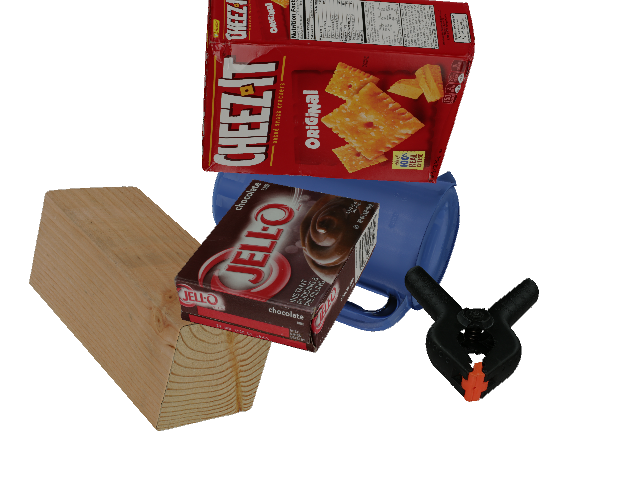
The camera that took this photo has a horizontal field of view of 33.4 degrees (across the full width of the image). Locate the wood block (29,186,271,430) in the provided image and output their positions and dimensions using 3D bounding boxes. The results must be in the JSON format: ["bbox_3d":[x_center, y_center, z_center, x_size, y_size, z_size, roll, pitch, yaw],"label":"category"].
[{"bbox_3d":[-0.135,0.044,0.831,0.090,0.091,0.206,-5,32,-42],"label":"wood block"}]

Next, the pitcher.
[{"bbox_3d":[0.011,-0.017,1.097,0.243,0.145,0.149,17,24,20],"label":"pitcher"}]

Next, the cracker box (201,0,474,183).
[{"bbox_3d":[0.009,-0.125,0.903,0.213,0.072,0.164,2,-36,-7],"label":"cracker box"}]

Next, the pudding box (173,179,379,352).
[{"bbox_3d":[-0.024,0.012,0.653,0.090,0.039,0.113,12,38,19],"label":"pudding box"}]

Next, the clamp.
[{"bbox_3d":[0.140,0.074,0.913,0.120,0.039,0.171,-3,33,-1],"label":"clamp"}]
